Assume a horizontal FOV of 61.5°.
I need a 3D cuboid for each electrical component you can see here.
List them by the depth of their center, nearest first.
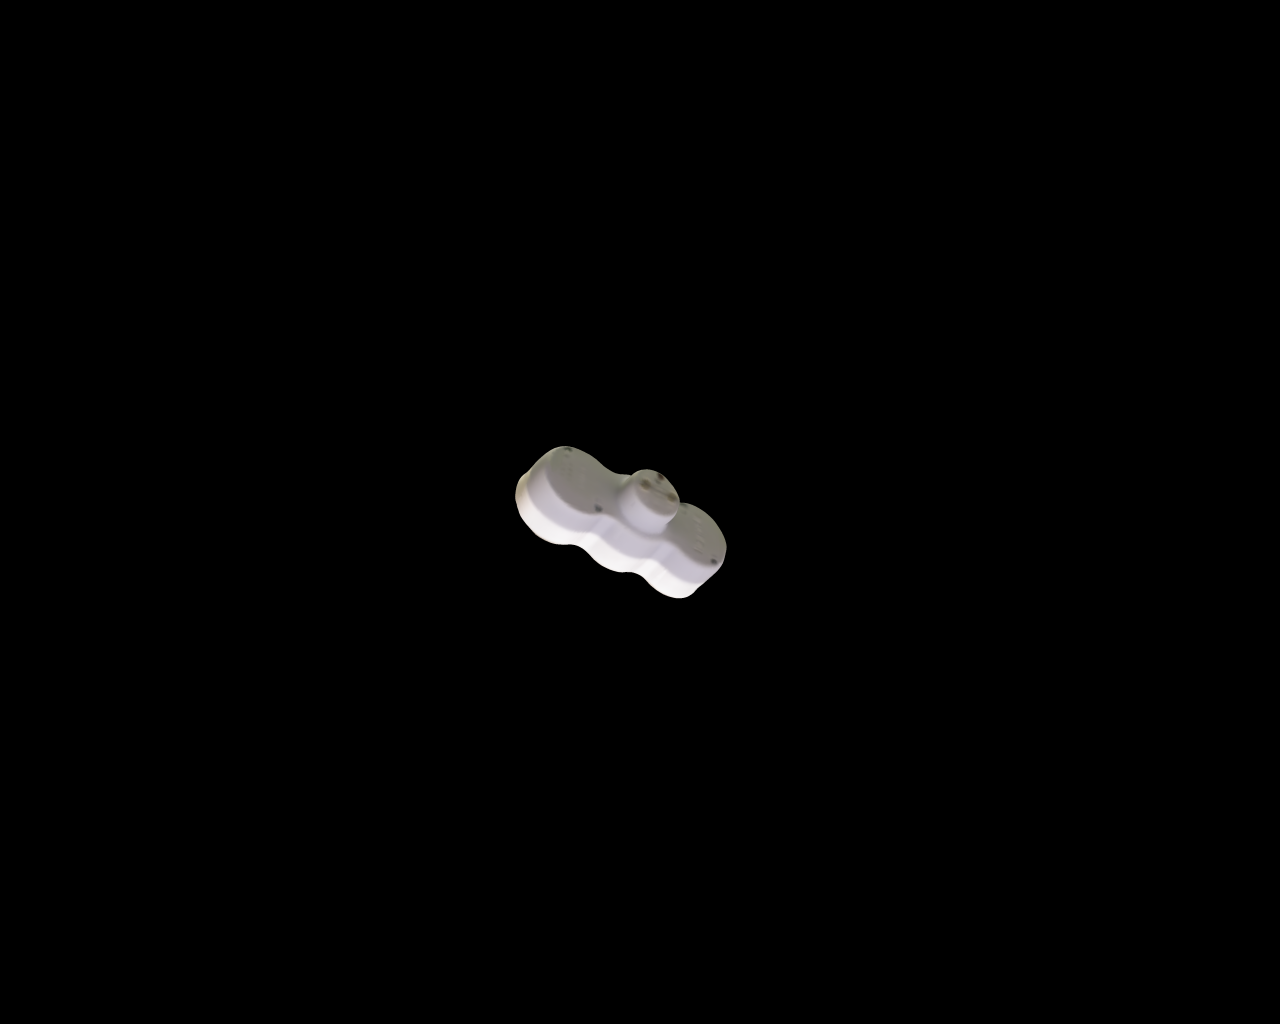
[{"bbox_3d":[0.001,-0.003,0.650,0.138,0.052,0.073,26,-49,-25],"label":"electrical component"}]
